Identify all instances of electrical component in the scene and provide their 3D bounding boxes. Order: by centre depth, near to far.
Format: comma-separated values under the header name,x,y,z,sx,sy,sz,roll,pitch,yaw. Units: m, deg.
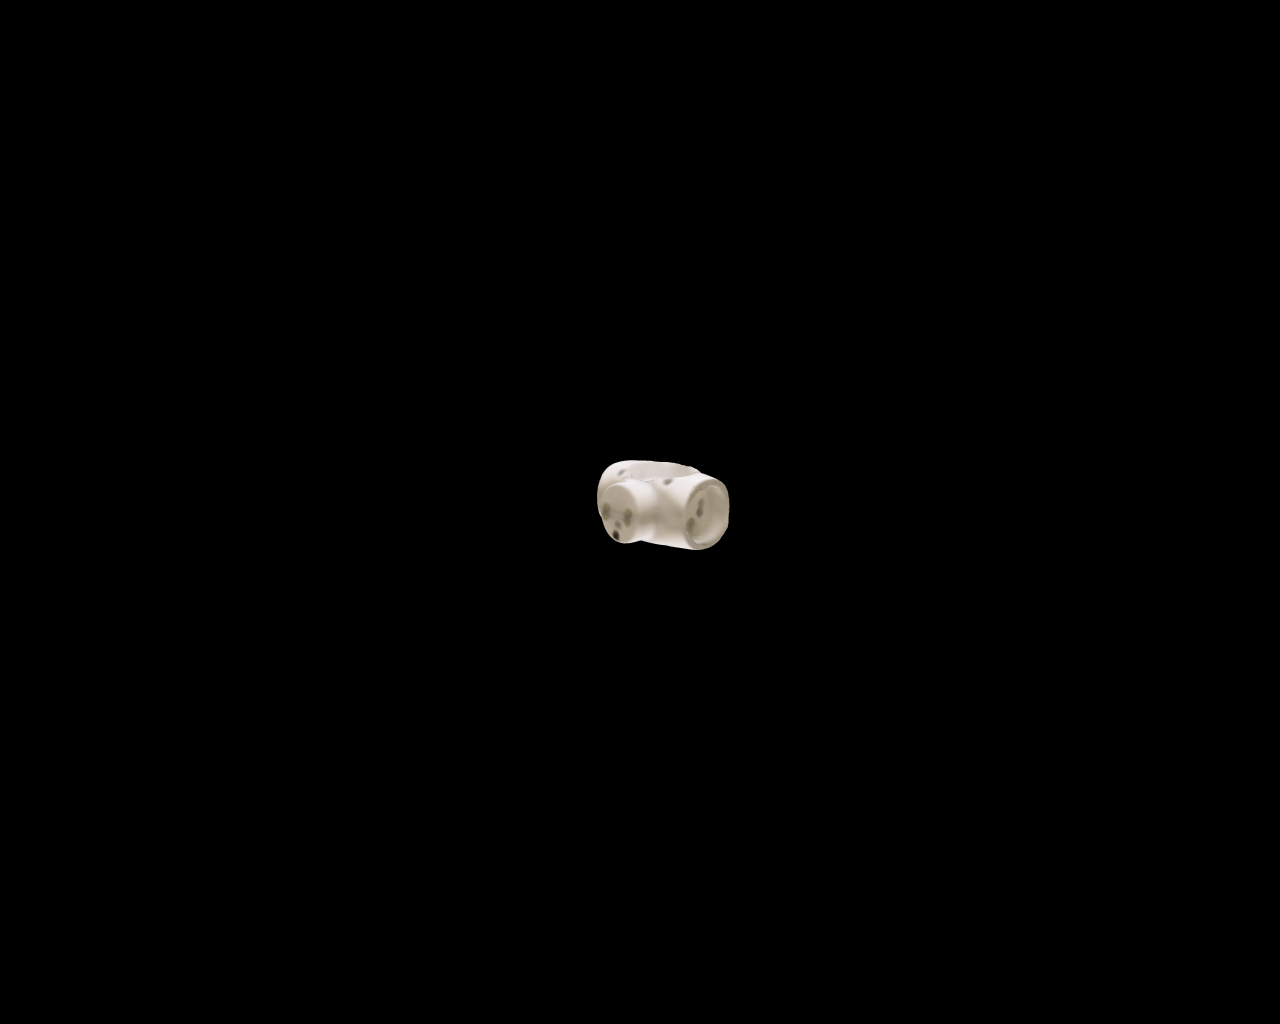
name,x,y,z,sx,sy,sz,roll,pitch,yaw
electrical component,0.001,-0.003,0.650,0.079,0.044,0.077,-14,20,-42
